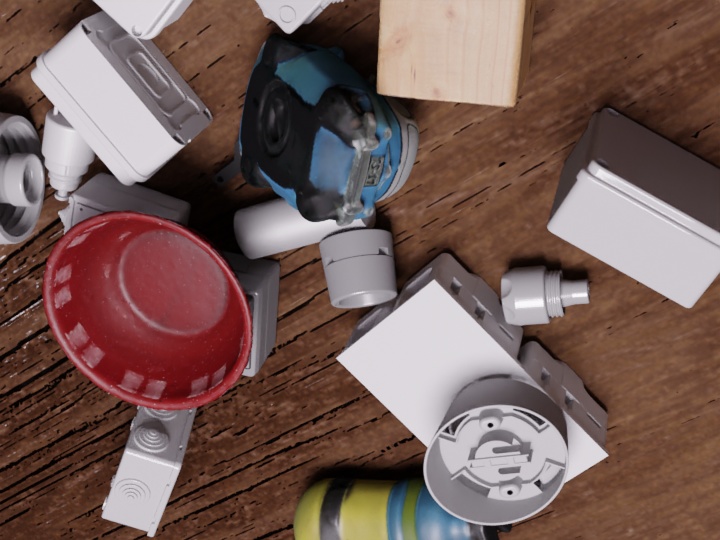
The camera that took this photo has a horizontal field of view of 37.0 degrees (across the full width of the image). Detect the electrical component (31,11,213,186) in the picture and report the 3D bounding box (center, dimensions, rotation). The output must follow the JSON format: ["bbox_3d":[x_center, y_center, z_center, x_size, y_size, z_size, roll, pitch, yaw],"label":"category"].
[{"bbox_3d":[-0.172,-0.126,0.783,0.057,0.078,0.113,-34,103,24],"label":"electrical component"}]

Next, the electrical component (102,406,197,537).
[{"bbox_3d":[-0.180,0.162,0.920,0.048,0.099,0.099,19,120,-9],"label":"electrical component"}]

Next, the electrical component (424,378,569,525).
[{"bbox_3d":[0.100,0.129,0.771,0.099,0.064,0.099,7,118,13],"label":"electrical component"}]

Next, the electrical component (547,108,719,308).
[{"bbox_3d":[0.187,-0.043,0.705,0.109,0.108,0.056,29,123,0],"label":"electrical component"}]

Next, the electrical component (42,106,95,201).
[{"bbox_3d":[-0.227,-0.090,0.837,0.040,0.040,0.078,20,120,5],"label":"electrical component"}]

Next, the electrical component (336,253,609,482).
[{"bbox_3d":[0.090,0.088,0.827,0.186,0.060,0.105,45,119,-9],"label":"electrical component"}]

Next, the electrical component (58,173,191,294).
[{"bbox_3d":[-0.188,-0.033,0.843,0.096,0.061,0.061,19,119,5],"label":"electrical component"}]

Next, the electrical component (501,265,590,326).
[{"bbox_3d":[0.136,0.018,0.788,0.062,0.043,0.043,-5,115,17],"label":"electrical component"}]

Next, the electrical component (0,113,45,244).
[{"bbox_3d":[-0.280,-0.070,0.827,0.060,0.108,0.108,3,117,8],"label":"electrical component"}]

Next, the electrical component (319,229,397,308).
[{"bbox_3d":[0.000,0.000,0.801,0.055,0.055,0.047,-14,76,22],"label":"electrical component"}]

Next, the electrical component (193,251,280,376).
[{"bbox_3d":[-0.104,0.041,0.857,0.062,0.061,0.096,11,119,10],"label":"electrical component"}]

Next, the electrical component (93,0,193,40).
[{"bbox_3d":[-0.162,-0.225,0.741,0.113,0.057,0.078,42,119,-8],"label":"electrical component"}]

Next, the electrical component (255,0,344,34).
[{"bbox_3d":[-0.043,-0.219,0.716,0.100,0.048,0.099,-39,101,28],"label":"electrical component"}]
